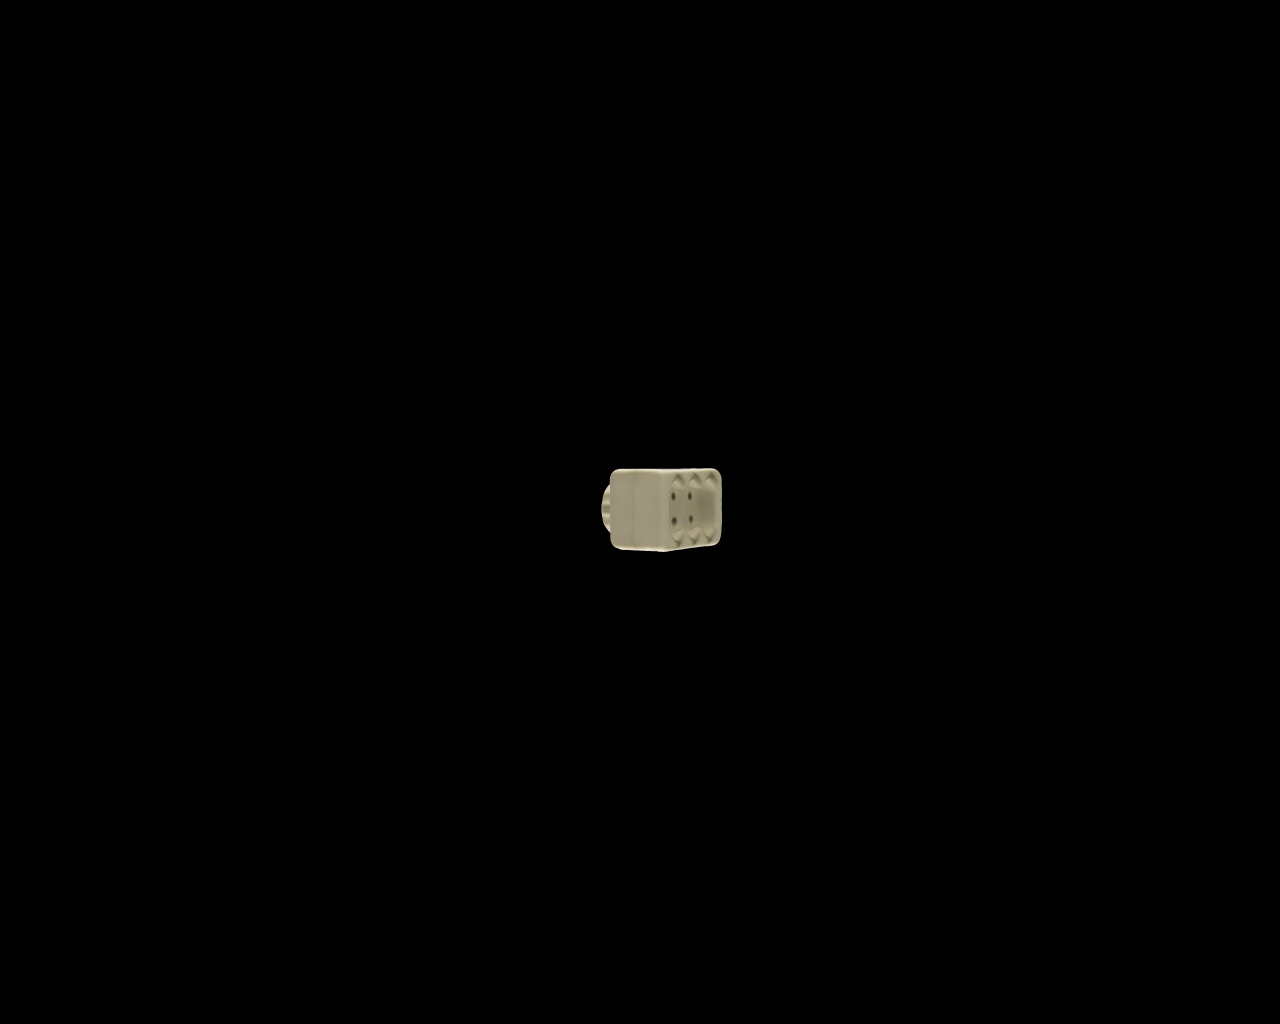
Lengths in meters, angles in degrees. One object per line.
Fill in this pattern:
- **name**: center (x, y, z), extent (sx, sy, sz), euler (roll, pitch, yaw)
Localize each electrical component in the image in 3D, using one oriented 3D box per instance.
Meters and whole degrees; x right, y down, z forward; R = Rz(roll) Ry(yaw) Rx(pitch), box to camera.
- **electrical component**: center (0.001, -0.003, 0.650), extent (0.077, 0.047, 0.066), euler (2, 3, 36)
